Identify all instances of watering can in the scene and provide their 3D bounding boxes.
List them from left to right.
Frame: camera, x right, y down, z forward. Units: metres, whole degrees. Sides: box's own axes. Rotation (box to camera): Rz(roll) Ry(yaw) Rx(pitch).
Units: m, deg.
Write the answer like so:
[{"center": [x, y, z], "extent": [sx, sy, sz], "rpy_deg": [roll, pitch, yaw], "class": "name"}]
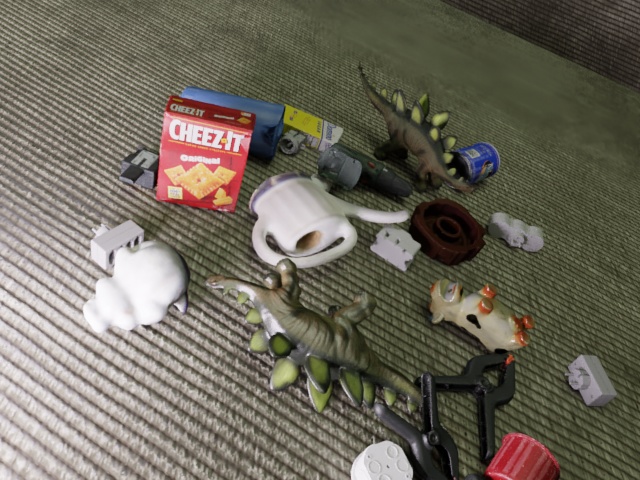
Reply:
[{"center": [0.003, -0.054, 1.071], "extent": [0.351, 0.101, 0.228], "rpy_deg": [-21, 56, -31], "class": "watering can"}]

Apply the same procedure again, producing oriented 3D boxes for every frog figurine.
[{"center": [-0.293, 0.072, 0.818], "extent": [0.160, 0.120, 0.139], "rpy_deg": [-12, 70, -47], "class": "frog figurine"}]
